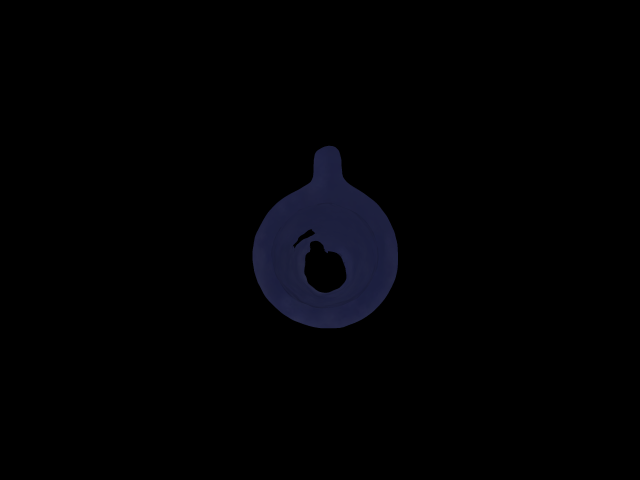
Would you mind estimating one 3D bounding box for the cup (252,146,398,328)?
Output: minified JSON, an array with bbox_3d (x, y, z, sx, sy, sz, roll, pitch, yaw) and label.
[{"bbox_3d":[0.004,0.001,0.400,0.091,0.095,0.118,0,82,0],"label":"cup"}]
